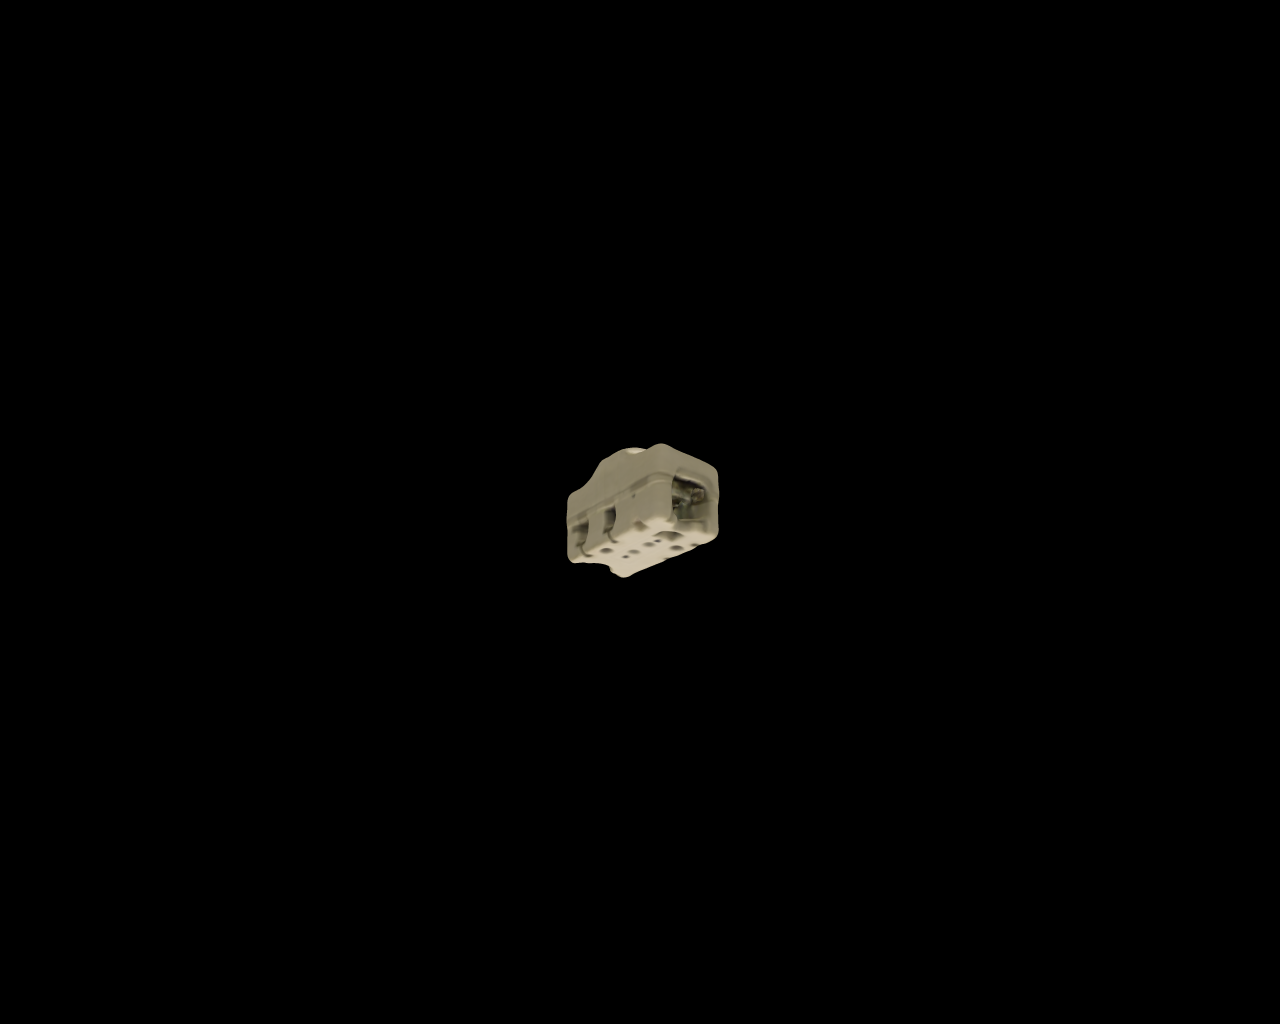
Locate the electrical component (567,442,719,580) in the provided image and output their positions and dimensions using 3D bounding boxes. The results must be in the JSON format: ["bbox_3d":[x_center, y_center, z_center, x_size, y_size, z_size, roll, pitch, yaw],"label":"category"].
[{"bbox_3d":[0.001,-0.003,0.650,0.050,0.056,0.089,21,-33,-36],"label":"electrical component"}]
